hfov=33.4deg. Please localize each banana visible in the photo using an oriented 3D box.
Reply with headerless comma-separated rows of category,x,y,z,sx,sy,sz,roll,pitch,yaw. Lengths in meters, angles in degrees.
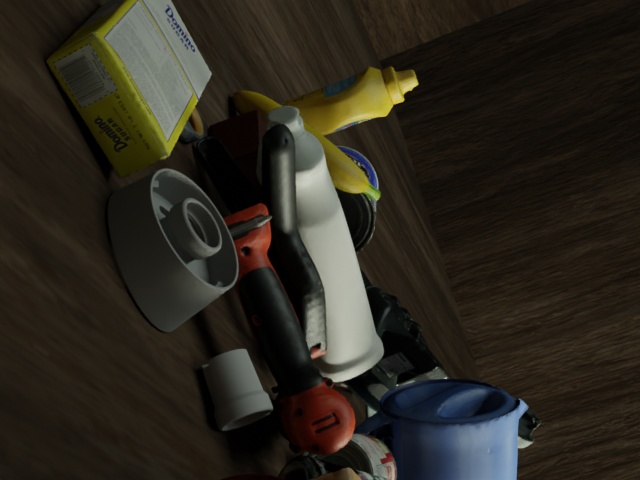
banana,-0.024,-0.101,1.106,0.198,0.037,0.069,39,-7,15

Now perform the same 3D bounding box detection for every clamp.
clamp,-0.034,0.001,0.876,0.165,0.036,0.210,-11,-80,66

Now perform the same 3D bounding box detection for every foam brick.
foam brick,-0.070,-0.075,0.990,0.078,0.051,0.053,-97,164,-53

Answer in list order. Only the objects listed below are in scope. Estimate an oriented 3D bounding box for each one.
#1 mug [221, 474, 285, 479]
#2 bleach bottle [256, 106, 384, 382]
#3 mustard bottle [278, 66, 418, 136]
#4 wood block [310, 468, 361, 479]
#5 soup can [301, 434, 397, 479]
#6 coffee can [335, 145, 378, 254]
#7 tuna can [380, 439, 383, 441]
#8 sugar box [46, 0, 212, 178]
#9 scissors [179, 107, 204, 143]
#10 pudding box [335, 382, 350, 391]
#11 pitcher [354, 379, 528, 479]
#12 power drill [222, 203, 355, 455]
mug,-0.043,0.189,0.546,0.117,0.093,0.081,-47,126,-44
bleach bottle,-0.006,0.001,0.940,0.103,0.068,0.251,39,-31,48
mustard bottle,0.017,-0.149,1.193,0.096,0.192,0.058,-69,138,-75
wood block,0.012,0.262,0.662,0.090,0.090,0.206,56,17,-51
soup can,0.023,0.199,0.905,0.102,0.068,0.068,34,38,-73
coffee can,0.015,-0.045,1.241,0.140,0.103,0.103,-77,146,-72
tuna can,0.097,0.226,1.200,0.086,0.086,0.034,27,41,-75
sugar box,-0.128,-0.121,0.753,0.093,0.048,0.176,61,13,-21
scissors,-0.119,-0.090,0.858,0.202,0.016,0.096,-97,164,-51
pudding box,0.028,0.111,1.195,0.090,0.039,0.113,42,31,-68
pitcher,0.117,0.264,1.027,0.144,0.149,0.243,-24,114,-66
power drill,-0.035,0.070,0.813,0.187,0.057,0.184,65,-11,1
